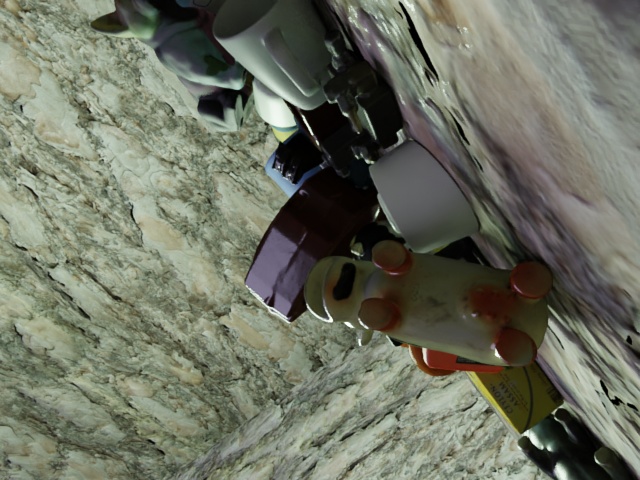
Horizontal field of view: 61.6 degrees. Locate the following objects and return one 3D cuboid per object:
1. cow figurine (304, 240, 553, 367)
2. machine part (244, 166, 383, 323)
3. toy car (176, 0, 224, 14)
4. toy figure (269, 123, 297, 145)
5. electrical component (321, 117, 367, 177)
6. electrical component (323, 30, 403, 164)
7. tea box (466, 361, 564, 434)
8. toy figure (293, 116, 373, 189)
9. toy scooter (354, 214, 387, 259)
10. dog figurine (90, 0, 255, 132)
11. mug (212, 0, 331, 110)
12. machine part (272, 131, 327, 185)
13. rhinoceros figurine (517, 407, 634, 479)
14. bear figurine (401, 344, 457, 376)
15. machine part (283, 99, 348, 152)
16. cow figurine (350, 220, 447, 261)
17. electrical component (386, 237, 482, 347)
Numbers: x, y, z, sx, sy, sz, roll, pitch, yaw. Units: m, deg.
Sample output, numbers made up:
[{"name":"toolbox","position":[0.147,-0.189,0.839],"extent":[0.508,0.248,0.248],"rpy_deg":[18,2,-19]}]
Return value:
[{"name":"cow figurine","position":[0.078,0.048,0.429],"extent":[0.195,0.085,0.127],"rpy_deg":[8,167,25]},{"name":"machine part","position":[-0.001,-0.002,0.728],"extent":[0.087,0.201,0.201],"rpy_deg":[36,-147,12]},{"name":"toy car","position":[-0.141,-0.319,0.790],"extent":[0.161,0.109,0.103],"rpy_deg":[44,166,-19]},{"name":"toy figure","position":[-0.054,-0.214,0.930],"extent":[0.180,0.089,0.082],"rpy_deg":[41,-149,-68]},{"name":"electrical component","position":[0.030,-0.100,0.556],"extent":[0.021,0.063,0.094],"rpy_deg":[55,-179,20]},{"name":"electrical component","position":[0.031,-0.107,0.429],"extent":[0.078,0.045,0.102],"rpy_deg":[53,-178,24]},{"name":"tea box","position":[0.230,0.167,0.697],"extent":[0.098,0.068,0.169],"rpy_deg":[53,-177,2]},{"name":"toy figure","position":[0.021,-0.124,0.679],"extent":[0.155,0.064,0.057],"rpy_deg":[50,144,31]},{"name":"toy scooter","position":[0.103,0.044,0.786],"extent":[0.183,0.135,0.075],"rpy_deg":[53,-176,-44]},{"name":"dog figurine","position":[-0.191,-0.257,0.735],"extent":[0.219,0.108,0.191],"rpy_deg":[23,151,0]},{"name":"mug","position":[-0.022,-0.158,0.453],"extent":[0.107,0.081,0.110],"rpy_deg":[39,-164,-45]},{"name":"machine part","position":[-0.015,-0.118,0.732],"extent":[0.084,0.039,0.139],"rpy_deg":[51,-146,1]},{"name":"rhinoceros figurine","position":[0.295,0.255,0.623],"extent":[0.112,0.073,0.190],"rpy_deg":[42,-178,-11]},{"name":"bear figurine","position":[0.180,0.143,0.887],"extent":[0.120,0.132,0.196],"rpy_deg":[53,-178,-11]},{"name":"machine part","position":[-0.026,-0.186,0.595],"extent":[0.179,0.056,0.179],"rpy_deg":[55,-177,-4]},{"name":"cow figurine","position":[0.094,0.022,0.612],"extent":[0.167,0.098,0.068],"rpy_deg":[-123,38,-69]},{"name":"electrical component","position":[0.110,0.056,0.517],"extent":[0.075,0.119,0.047],"rpy_deg":[56,-177,8]}]
